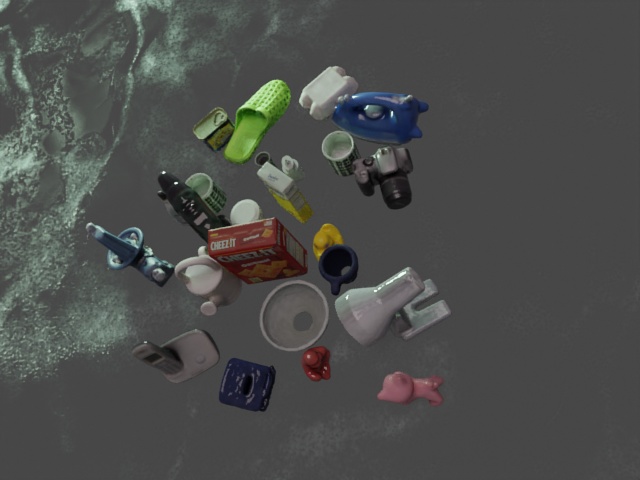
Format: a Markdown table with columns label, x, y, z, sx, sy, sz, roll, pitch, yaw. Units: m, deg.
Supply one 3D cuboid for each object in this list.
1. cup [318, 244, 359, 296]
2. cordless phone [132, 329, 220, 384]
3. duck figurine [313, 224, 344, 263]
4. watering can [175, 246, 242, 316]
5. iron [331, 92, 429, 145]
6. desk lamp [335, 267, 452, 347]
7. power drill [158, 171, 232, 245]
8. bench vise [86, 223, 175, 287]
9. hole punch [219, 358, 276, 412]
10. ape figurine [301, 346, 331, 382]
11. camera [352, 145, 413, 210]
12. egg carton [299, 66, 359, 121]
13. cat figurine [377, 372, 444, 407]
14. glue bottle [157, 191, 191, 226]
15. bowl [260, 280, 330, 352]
| label | x | y | z | sx | sy | sz | roll | pitch | yaw |
| --- | --- | --- | --- | --- | --- | --- | --- | --- | --- |
| cup | 0.051 | 0.079 | 1.315 | 0.091 | 0.095 | 0.118 | 0 | 69 | 18 |
| cordless phone | -0.330 | 0.257 | 1.318 | 0.147 | 0.185 | 0.094 | -30 | 63 | 5 |
| duck figurine | 0.012 | 0.005 | 1.361 | 0.077 | 0.086 | 0.104 | -4 | 68 | 17 |
| watering can | -0.266 | 0.093 | 1.357 | 0.101 | 0.194 | 0.172 | -39 | 63 | 0 |
| iron | 0.130 | -0.323 | 1.421 | 0.257 | 0.142 | 0.119 | 8 | 72 | 21 |
| desk lamp | 0.152 | 0.137 | 1.191 | 0.203 | 0.214 | 0.117 | -31 | 63 | 5 |
| power drill | -0.289 | -0.056 | 1.415 | 0.075 | 0.209 | 0.229 | -45 | 63 | -2 |
| bench vise | -0.470 | 0.024 | 1.437 | 0.206 | 0.220 | 0.121 | 13 | 74 | 22 |
| hole punch | -0.162 | 0.325 | 1.289 | 0.100 | 0.091 | 0.109 | 6 | 71 | 20 |
| ape figurine | -0.012 | 0.267 | 1.262 | 0.076 | 0.092 | 0.078 | 31 | 81 | 26 |
| camera | 0.156 | -0.144 | 1.365 | 0.143 | 0.101 | 0.136 | -17 | 65 | 11 |
| egg carton | 0.024 | -0.388 | 1.522 | 0.150 | 0.069 | 0.107 | -42 | 63 | -1 |
| cat figurine | 0.184 | 0.302 | 1.170 | 0.127 | 0.118 | 0.067 | -6 | 67 | 16 |
| glue bottle | -0.365 | -0.084 | 1.471 | 0.078 | 0.173 | 0.037 | -2 | 69 | 18 |
| bowl | -0.049 | 0.181 | 1.318 | 0.167 | 0.075 | 0.167 | -6 | 68 | 16 |
